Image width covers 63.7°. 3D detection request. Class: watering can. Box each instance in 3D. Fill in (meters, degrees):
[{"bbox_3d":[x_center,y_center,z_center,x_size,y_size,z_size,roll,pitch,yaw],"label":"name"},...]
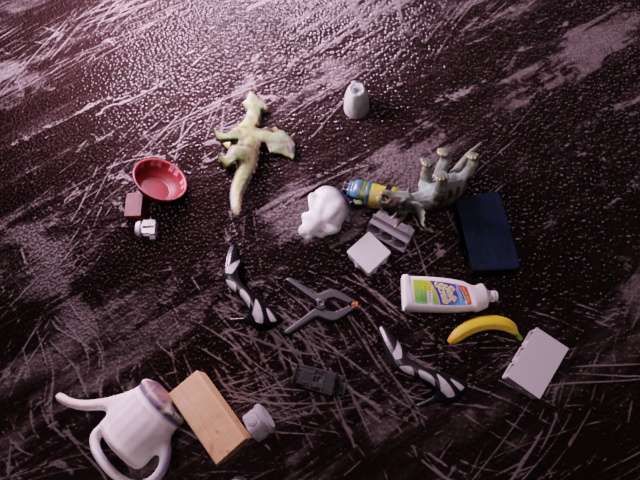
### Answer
[{"bbox_3d":[-0.487,0.442,1.286,0.350,0.102,0.226,40,75,16],"label":"watering can"}]

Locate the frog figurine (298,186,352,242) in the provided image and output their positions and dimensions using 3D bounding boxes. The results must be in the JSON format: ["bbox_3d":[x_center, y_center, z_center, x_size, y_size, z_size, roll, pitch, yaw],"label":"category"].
[{"bbox_3d":[0.004,-0.074,1.462,0.161,0.121,0.137,-30,89,-20],"label":"frog figurine"}]

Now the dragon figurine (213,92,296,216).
[{"bbox_3d":[-0.191,-0.272,1.565,0.243,0.120,0.417,-13,69,-10],"label":"dragon figurine"}]
